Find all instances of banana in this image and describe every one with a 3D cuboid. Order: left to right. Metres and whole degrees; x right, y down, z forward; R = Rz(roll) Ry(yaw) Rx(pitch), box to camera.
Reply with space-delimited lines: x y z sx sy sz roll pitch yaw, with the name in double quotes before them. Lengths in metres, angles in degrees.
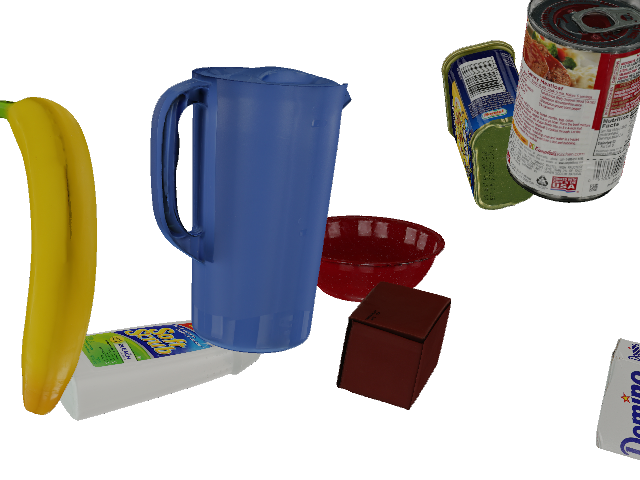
"banana" -0.151 -0.005 0.602 0.037 0.198 0.070 5 -26 -36

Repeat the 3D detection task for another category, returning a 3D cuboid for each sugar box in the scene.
"sugar box" 0.323 0.150 0.881 0.176 0.093 0.048 12 24 20

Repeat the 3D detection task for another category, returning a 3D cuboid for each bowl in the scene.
"bowl" 0.045 0.022 1.092 0.162 0.055 0.162 1 17 -1

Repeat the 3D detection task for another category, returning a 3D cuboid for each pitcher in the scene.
"pitcher" -0.062 -0.029 0.931 0.149 0.243 0.145 7 14 7

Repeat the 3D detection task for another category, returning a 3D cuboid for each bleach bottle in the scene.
"bleach bottle" -0.171 0.128 1.200 0.250 0.068 0.103 -12 31 -29

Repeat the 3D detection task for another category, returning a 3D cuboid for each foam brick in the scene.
"foam brick" 0.050 0.067 0.710 0.053 0.051 0.078 15 21 16

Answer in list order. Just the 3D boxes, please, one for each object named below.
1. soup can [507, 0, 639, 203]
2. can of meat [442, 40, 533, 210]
"soup can" 0.142 -0.080 0.591 0.068 0.102 0.068 0 41 0
"can of meat" 0.132 -0.086 0.817 0.057 0.084 0.102 -13 -38 2
